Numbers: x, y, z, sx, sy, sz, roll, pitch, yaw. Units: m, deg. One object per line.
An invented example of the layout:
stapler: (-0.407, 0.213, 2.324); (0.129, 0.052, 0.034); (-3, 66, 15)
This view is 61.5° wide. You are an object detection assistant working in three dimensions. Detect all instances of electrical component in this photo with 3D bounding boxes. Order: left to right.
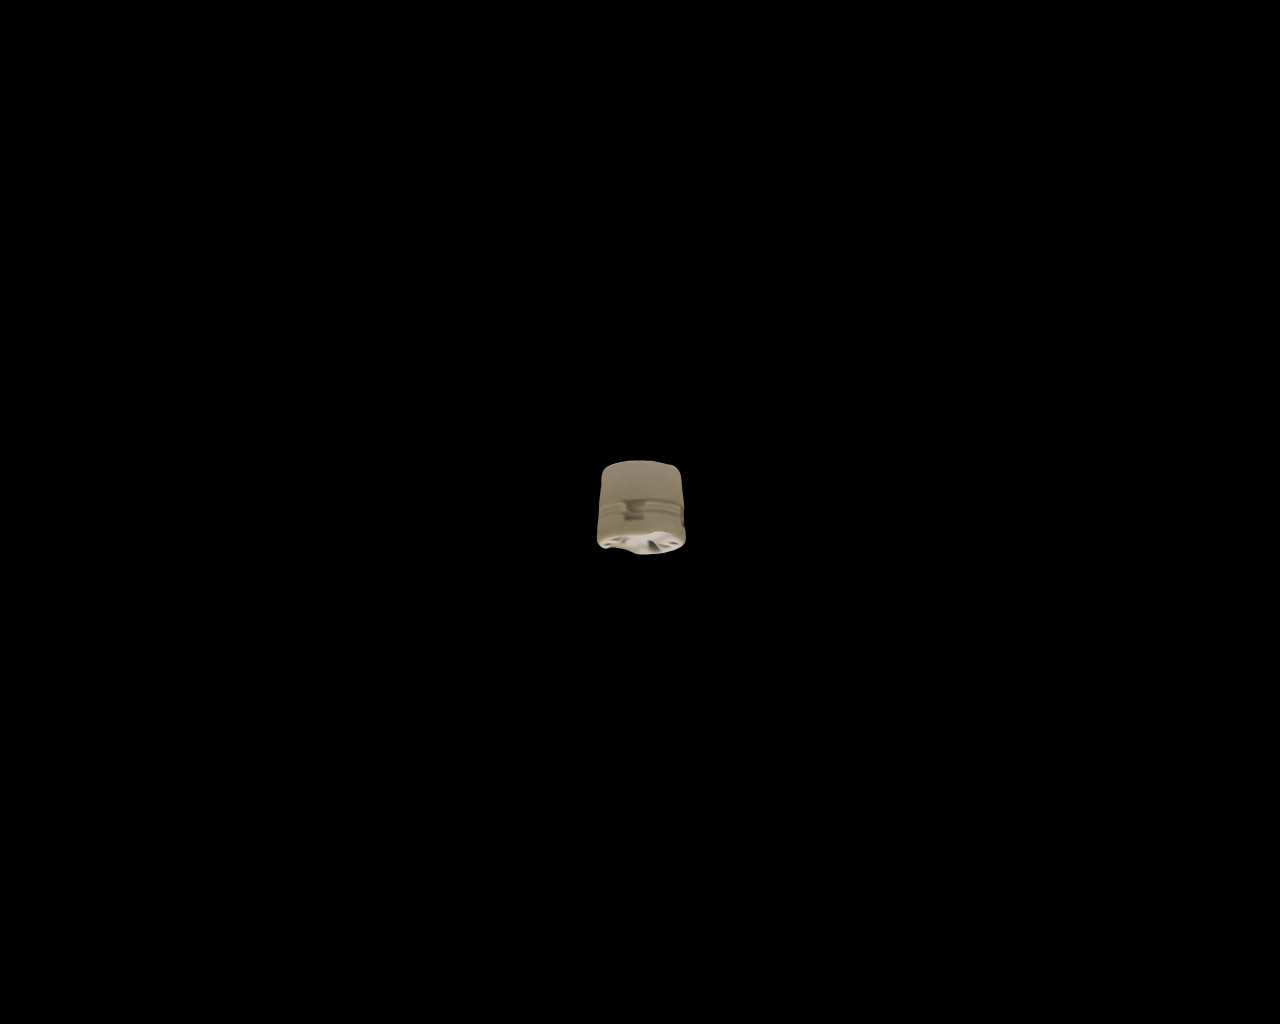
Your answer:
electrical component: (0.001, -0.003, 0.650); (0.055, 0.047, 0.055); (0, -16, 0)
